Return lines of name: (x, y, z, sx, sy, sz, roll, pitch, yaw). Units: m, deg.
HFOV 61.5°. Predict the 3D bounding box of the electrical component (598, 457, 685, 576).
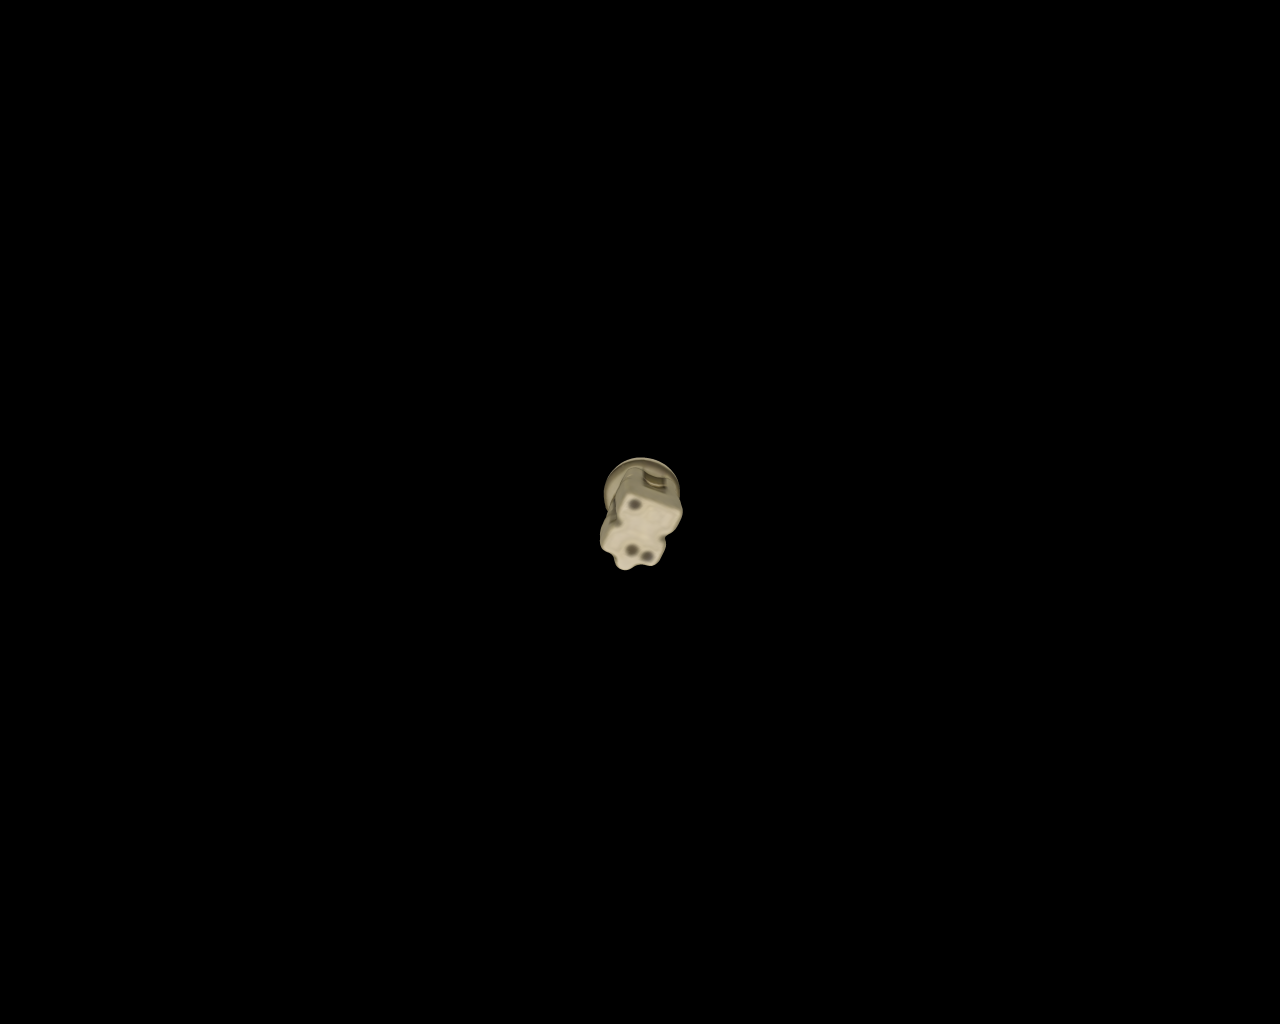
electrical component: (0.001, -0.003, 0.650, 0.048, 0.066, 0.055, 21, 28, -12)
